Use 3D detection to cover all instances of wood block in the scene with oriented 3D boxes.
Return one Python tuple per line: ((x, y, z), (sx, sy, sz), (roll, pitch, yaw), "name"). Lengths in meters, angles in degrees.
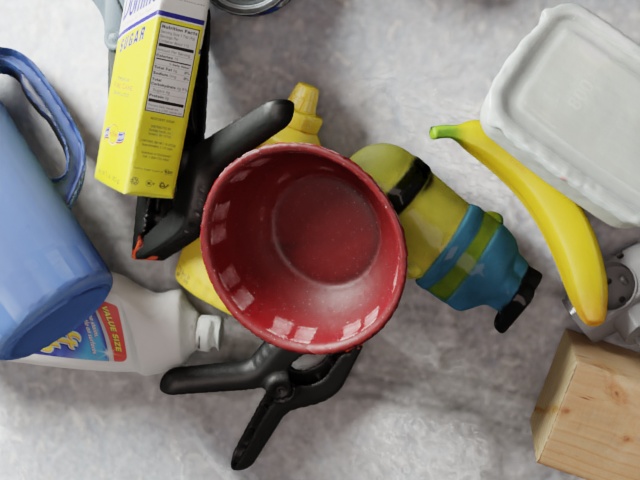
((0.281, 0.155, 0.840), (0.206, 0.090, 0.090), (18, 105, 3), "wood block")

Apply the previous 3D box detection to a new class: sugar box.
((-0.128, -0.124, 0.812), (0.048, 0.093, 0.176), (5, 98, -28), "sugar box")

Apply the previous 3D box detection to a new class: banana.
((0.167, -0.025, 0.828), (0.069, 0.037, 0.198), (-39, 86, -19), "banana")

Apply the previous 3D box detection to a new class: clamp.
((-0.035, 0.127, 0.902), (0.171, 0.039, 0.120), (-23, 125, 6), "clamp")
((-0.105, -0.075, 0.849), (0.210, 0.036, 0.165), (-56, 47, 31), "clamp")

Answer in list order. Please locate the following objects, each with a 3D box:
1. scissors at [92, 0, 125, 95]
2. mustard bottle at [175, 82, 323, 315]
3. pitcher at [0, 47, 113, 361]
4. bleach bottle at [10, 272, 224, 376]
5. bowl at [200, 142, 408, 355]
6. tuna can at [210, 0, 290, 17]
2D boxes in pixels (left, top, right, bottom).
((-0.182, -0.178, 0.869), (0.096, 0.016, 0.202), (21, 105, 5), "scissors")
((-0.043, -0.035, 0.858), (0.096, 0.058, 0.192), (27, 106, 19), "mustard bottle")
((-0.262, -0.036, 0.832), (0.149, 0.144, 0.243), (-41, 81, 18), "pitcher")
((-0.207, 0.058, 0.904), (0.251, 0.068, 0.102), (6, 100, 4), "bleach bottle")
((-0.005, 0.001, 0.790), (0.162, 0.055, 0.162), (7, 110, 20), "bowl")
((-0.056, -0.218, 0.832), (0.086, 0.033, 0.086), (2, 103, 8), "tuna can")
